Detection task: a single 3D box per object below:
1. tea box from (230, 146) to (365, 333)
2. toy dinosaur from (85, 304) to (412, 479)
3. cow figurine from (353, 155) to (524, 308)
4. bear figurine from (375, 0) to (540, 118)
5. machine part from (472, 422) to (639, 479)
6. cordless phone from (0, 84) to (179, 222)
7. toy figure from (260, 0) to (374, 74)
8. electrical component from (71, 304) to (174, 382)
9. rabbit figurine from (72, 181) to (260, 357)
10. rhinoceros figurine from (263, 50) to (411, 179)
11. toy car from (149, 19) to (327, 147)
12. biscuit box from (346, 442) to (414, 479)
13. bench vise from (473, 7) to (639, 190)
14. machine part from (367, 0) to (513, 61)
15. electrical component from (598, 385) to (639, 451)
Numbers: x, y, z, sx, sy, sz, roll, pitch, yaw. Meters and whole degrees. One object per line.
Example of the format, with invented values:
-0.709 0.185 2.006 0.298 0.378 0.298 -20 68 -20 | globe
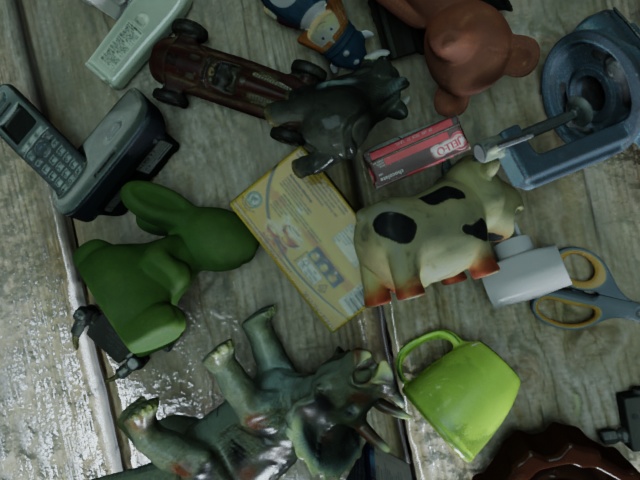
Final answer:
-0.001 -0.002 0.559 0.098 0.068 0.169 -37 89 6 | tea box
-0.092 0.211 0.563 0.405 0.131 0.192 -37 89 13 | toy dinosaur
0.117 -0.019 0.513 0.195 0.085 0.127 -14 87 -30 | cow figurine
0.100 -0.213 0.476 0.120 0.132 0.195 -23 89 36 | bear figurine
0.247 0.276 0.551 0.179 0.056 0.179 1 101 5 | machine part
-0.260 -0.123 0.572 0.184 0.088 0.146 42 97 6 | cordless phone
-0.012 -0.234 0.553 0.154 0.058 0.064 47 141 2 | toy figure
-0.225 0.106 0.599 0.078 0.045 0.102 -41 89 8 | electrical component
-0.153 0.019 0.565 0.170 0.121 0.159 -32 77 -19 | rabbit figurine
0.026 -0.126 0.494 0.112 0.190 0.073 -21 108 29 | rhinoceros figurine
-0.085 -0.164 0.567 0.202 0.053 0.089 20 92 5 | toy car
0.057 0.271 0.502 0.059 0.202 0.062 27 97 2 | biscuit box
0.258 -0.098 0.491 0.241 0.129 0.223 -21 83 -12 | bench vise
0.123 -0.234 0.549 0.139 0.039 0.084 -13 88 8 | machine part
0.338 0.184 0.560 0.094 0.021 0.063 -12 92 7 | electrical component
